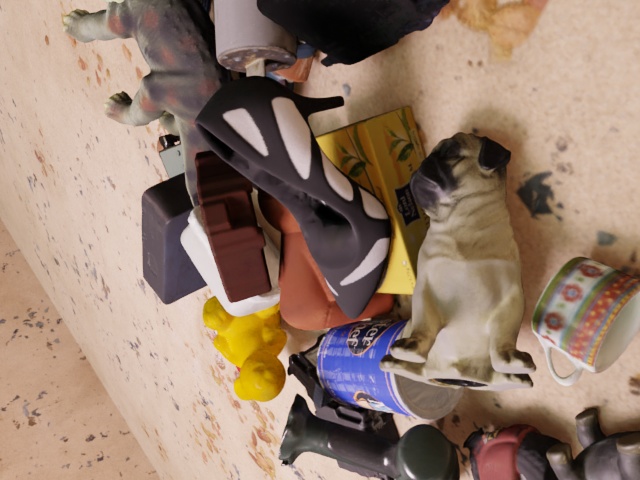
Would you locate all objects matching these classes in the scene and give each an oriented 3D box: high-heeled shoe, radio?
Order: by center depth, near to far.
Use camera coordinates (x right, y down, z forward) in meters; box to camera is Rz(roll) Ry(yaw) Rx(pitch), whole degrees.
[{"bbox_3d":[-0.019,-0.016,0.461,0.086,0.145,0.248,14,121,48],"label":"high-heeled shoe"},{"bbox_3d":[-0.212,-0.003,0.860,0.073,0.131,0.229,44,142,23],"label":"radio"}]

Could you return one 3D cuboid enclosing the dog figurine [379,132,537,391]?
[{"bbox_3d":[0.124,0.024,0.466,0.121,0.190,0.172,8,157,3],"label":"dog figurine"}]

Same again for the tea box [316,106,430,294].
[{"bbox_3d":[0.060,-0.035,0.535,0.098,0.068,0.169,-7,108,53],"label":"tea box"}]

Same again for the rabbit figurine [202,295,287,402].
[{"bbox_3d":[-0.102,0.174,0.806,0.173,0.122,0.162,-122,28,-49],"label":"rabbit figurine"}]

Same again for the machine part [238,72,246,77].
[{"bbox_3d":[-0.073,-0.221,0.613,0.084,0.039,0.138,31,133,32],"label":"machine part"}]

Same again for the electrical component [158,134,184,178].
[{"bbox_3d":[-0.224,-0.132,0.870,0.078,0.045,0.102,-21,99,27],"label":"electrical component"}]

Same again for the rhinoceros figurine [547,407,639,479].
[{"bbox_3d":[0.268,0.181,0.403,0.112,0.073,0.190,62,146,4],"label":"rhinoceros figurine"}]

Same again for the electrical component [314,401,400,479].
[{"bbox_3d":[0.051,0.272,0.766,0.134,0.058,0.114,-10,102,54],"label":"electrical component"}]

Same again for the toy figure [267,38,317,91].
[{"bbox_3d":[-0.047,-0.176,0.574,0.064,0.058,0.154,43,121,6],"label":"toy figure"}]

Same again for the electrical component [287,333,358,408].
[{"bbox_3d":[0.019,0.191,0.741,0.119,0.075,0.047,36,137,29],"label":"electrical component"}]

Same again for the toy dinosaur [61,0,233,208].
[{"bbox_3d":[-0.167,-0.208,0.609,0.192,0.131,0.404,5,135,38],"label":"toy dinosaur"}]

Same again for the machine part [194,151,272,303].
[{"bbox_3d":[-0.097,-0.018,0.620,0.179,0.056,0.179,168,89,-84],"label":"machine part"}]

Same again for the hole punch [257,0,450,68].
[{"bbox_3d":[0.025,-0.217,0.444,0.142,0.115,0.092,-14,59,48],"label":"hole punch"}]

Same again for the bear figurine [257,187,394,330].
[{"bbox_3d":[-0.004,-0.001,0.620,0.120,0.132,0.195,-5,94,53],"label":"bear figurine"}]

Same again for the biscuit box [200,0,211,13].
[{"bbox_3d":[-0.167,-0.322,0.645,0.059,0.063,0.202,51,145,16],"label":"biscuit box"}]

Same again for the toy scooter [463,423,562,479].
[{"bbox_3d":[0.195,0.259,0.555,0.135,0.075,0.183,3,119,53],"label":"toy scooter"}]

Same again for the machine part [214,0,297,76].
[{"bbox_3d":[-0.061,-0.248,0.497,0.079,0.079,0.243,-2,90,53],"label":"machine part"}]

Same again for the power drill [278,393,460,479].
[{"bbox_3d":[0.058,0.255,0.625,0.207,0.086,0.231,18,153,12],"label":"power drill"}]
